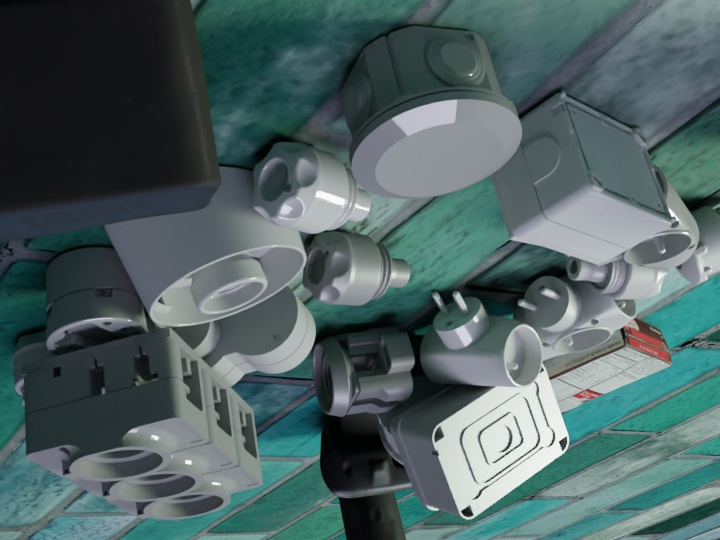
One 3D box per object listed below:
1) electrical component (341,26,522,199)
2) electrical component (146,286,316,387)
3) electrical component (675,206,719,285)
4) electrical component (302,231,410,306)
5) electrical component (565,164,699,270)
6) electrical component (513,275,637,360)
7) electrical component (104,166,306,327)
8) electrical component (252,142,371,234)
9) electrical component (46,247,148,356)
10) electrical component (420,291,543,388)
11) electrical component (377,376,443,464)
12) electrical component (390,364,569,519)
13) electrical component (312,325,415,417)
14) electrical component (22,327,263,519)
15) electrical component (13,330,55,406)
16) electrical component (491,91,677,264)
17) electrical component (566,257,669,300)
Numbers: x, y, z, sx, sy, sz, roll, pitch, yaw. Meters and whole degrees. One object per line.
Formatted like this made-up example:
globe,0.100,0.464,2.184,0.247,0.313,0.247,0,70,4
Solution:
electrical component,0.032,-0.072,0.503,0.080,0.051,0.080,-10,154,-5
electrical component,-0.103,0.041,0.666,0.138,0.052,0.073,-17,154,9
electrical component,0.232,-0.022,0.698,0.062,0.048,0.048,-23,153,1
electrical component,0.000,0.000,0.641,0.062,0.043,0.043,5,149,-33
electrical component,0.159,-0.026,0.657,0.079,0.044,0.077,-21,152,23
electrical component,0.141,0.027,0.753,0.077,0.044,0.079,-30,149,32
electrical component,-0.081,-0.013,0.585,0.099,0.064,0.099,-22,162,-7
electrical component,-0.022,-0.039,0.553,0.062,0.043,0.043,14,144,-44
electrical component,-0.150,0.019,0.608,0.055,0.047,0.055,-10,153,-5
electrical component,0.076,0.046,0.748,0.077,0.043,0.079,-3,127,46
electrical component,0.053,0.113,0.849,0.080,0.080,0.051,-13,148,1
electrical component,0.086,0.119,0.783,0.113,0.078,0.057,-28,-165,-28
electrical component,0.000,0.074,0.772,0.057,0.058,0.078,-6,154,-18
electrical component,-0.124,0.100,0.641,0.089,0.061,0.150,-15,153,7
electrical component,-0.195,0.072,0.677,0.043,0.062,0.043,-10,153,-5
electrical component,0.121,-0.044,0.584,0.096,0.061,0.061,15,143,-43
electrical component,0.167,-0.002,0.709,0.062,0.043,0.043,0,151,-21
